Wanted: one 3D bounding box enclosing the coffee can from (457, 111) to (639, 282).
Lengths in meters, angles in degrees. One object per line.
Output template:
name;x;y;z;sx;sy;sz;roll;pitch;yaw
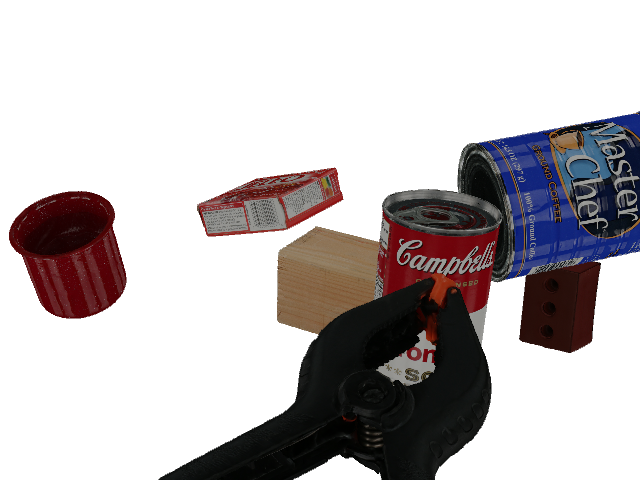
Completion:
coffee can;0.183;-0.033;0.776;0.140;0.103;0.103;-11;2;-9

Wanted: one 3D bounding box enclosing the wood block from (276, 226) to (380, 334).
wood block;0.063;0.061;1.157;0.206;0.091;0.090;15;27;26

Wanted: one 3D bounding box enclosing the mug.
mug;-0.223;0.008;0.965;0.093;0.081;0.117;-11;40;-3

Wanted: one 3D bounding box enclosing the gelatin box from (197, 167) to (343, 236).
gelatin box;-0.039;-0.030;0.828;0.089;0.030;0.073;-4;16;41

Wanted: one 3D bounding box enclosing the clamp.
clamp;0.027;0.079;0.419;0.120;0.039;0.171;29;50;21

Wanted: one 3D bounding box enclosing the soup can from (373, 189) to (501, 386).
soup can;0.065;0.029;0.622;0.068;0.102;0.068;4;21;-2

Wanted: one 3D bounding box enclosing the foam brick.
foam brick;0.219;0.056;0.975;0.053;0.078;0.051;12;17;34
